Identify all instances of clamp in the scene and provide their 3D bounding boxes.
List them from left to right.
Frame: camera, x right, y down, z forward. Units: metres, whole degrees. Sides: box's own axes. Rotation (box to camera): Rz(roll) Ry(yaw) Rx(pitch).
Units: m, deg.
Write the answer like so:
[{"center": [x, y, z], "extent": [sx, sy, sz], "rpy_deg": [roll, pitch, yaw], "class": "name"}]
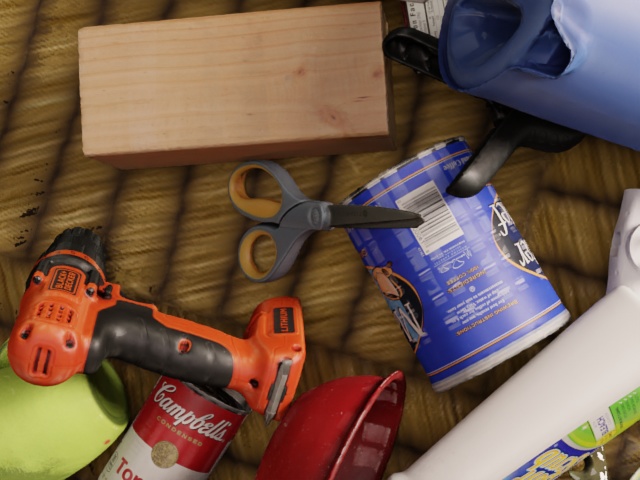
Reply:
[{"center": [0.120, -0.099, 0.703], "extent": [0.171, 0.039, 0.120], "rpy_deg": [-20, 80, -37], "class": "clamp"}]

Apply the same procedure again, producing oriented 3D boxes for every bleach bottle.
[{"center": [0.118, 0.138, 0.685], "extent": [0.251, 0.102, 0.068], "rpy_deg": [-38, 58, -1], "class": "bleach bottle"}]

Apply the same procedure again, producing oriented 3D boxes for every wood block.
[{"center": [-0.054, -0.104, 0.744], "extent": [0.206, 0.090, 0.090], "rpy_deg": [-4, 86, 8], "class": "wood block"}]

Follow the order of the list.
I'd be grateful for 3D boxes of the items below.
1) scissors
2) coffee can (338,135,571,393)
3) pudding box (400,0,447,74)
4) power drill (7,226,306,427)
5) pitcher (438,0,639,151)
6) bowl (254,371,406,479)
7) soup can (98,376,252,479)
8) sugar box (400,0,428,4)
[{"center": [-0.005, 0.001, 0.710], "extent": [0.202, 0.016, 0.096], "rpy_deg": [27, 116, 49], "class": "scissors"}, {"center": [0.087, 0.016, 0.713], "extent": [0.103, 0.102, 0.140], "rpy_deg": [-30, 83, 5], "class": "coffee can"}, {"center": [0.113, -0.173, 0.753], "extent": [0.113, 0.039, 0.090], "rpy_deg": [-9, 86, 8], "class": "pudding box"}, {"center": [-0.107, 0.054, 0.724], "extent": [0.187, 0.184, 0.057], "rpy_deg": [12, 112, -9], "class": "power drill"}, {"center": [0.204, -0.123, 0.663], "extent": [0.242, 0.145, 0.149], "rpy_deg": [18, 79, -21], "class": "pitcher"}, {"center": [0.000, 0.150, 0.692], "extent": [0.055, 0.162, 0.162], "rpy_deg": [22, 90, 17], "class": "bowl"}, {"center": [-0.103, 0.144, 0.748], "extent": [0.068, 0.068, 0.102], "rpy_deg": [32, 92, 8], "class": "soup can"}, {"center": [0.008, -0.213, 0.726], "extent": [0.176, 0.048, 0.093], "rpy_deg": [17, 52, 21], "class": "sugar box"}]
